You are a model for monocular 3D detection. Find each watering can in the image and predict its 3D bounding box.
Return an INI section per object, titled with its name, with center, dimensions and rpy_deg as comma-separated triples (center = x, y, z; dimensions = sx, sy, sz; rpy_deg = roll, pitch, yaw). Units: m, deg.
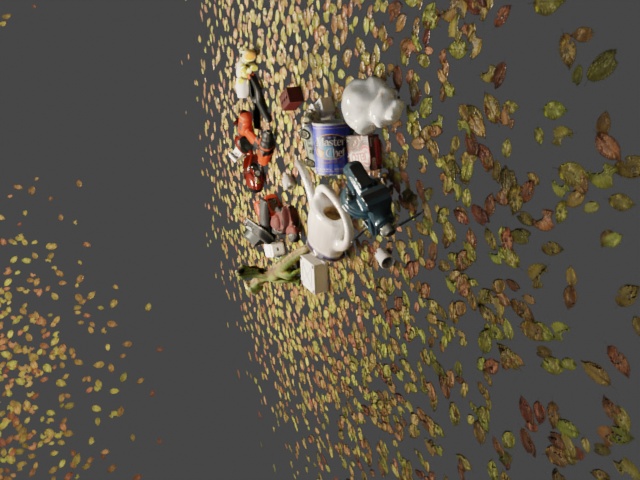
[watering can]
center = 0.005, -0.077, 1.539
dimensions = 0.354, 0.104, 0.219
rpy_deg = 53, 146, 42

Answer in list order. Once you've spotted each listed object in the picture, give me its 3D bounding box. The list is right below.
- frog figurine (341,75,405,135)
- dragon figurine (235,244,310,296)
[frog figurine]
center = 0.119, -0.304, 1.186
dimensions = 0.135, 0.122, 0.163
rpy_deg = -65, 27, 24
[dragon figurine]
center = -0.186, 0.110, 1.884
dimensions = 0.402, 0.243, 0.124
rpy_deg = 119, 139, -58
